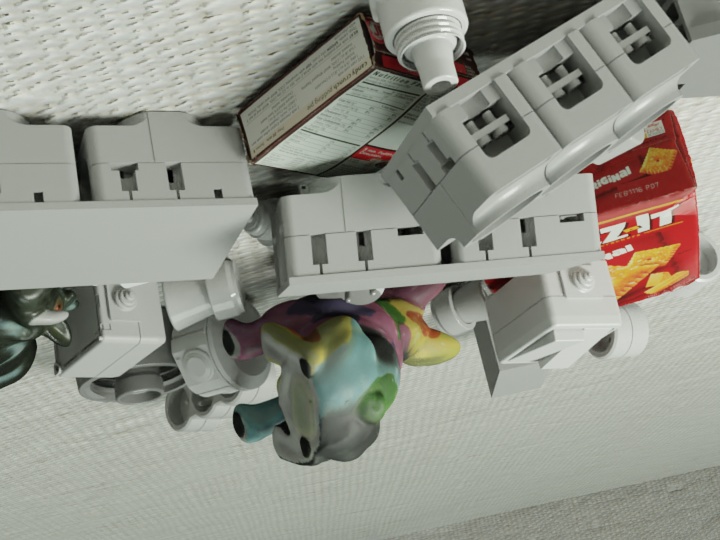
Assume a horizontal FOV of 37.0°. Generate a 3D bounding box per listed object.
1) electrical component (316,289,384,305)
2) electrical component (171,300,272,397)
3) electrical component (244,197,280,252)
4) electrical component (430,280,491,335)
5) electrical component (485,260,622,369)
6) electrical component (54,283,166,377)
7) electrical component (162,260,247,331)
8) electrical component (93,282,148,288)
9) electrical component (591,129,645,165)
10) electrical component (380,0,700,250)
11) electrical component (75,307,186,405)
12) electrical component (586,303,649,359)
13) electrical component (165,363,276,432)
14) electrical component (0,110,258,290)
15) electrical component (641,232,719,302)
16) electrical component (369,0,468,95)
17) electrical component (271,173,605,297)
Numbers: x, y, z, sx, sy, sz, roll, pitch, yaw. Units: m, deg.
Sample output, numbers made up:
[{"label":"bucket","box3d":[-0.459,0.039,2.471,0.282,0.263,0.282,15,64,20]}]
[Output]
[{"label":"electrical component","box3d":[0.000,0.000,0.802,0.077,0.079,0.043,-16,119,9]},{"label":"electrical component","box3d":[-0.114,0.064,0.893,0.051,0.080,0.080,-18,159,28]},{"label":"electrical component","box3d":[-0.053,-0.031,0.734,0.040,0.040,0.078,-28,154,36]},{"label":"electrical component","box3d":[0.098,0.032,0.980,0.055,0.045,0.045,-25,156,31]},{"label":"electrical component","box3d":[0.144,0.031,0.783,0.062,0.061,0.096,1,156,-24]},{"label":"electrical component","box3d":[-0.184,0.037,0.803,0.061,0.061,0.096,5,153,-39]},{"label":"electrical component","box3d":[-0.118,0.018,0.818,0.055,0.045,0.045,-14,159,1]},{"label":"electrical component","box3d":[-0.153,-0.011,0.724,0.081,0.043,0.043,-15,159,5]},{"label":"electrical component","box3d":[0.149,-0.087,0.706,0.078,0.040,0.040,-28,155,35]},{"label":"electrical component","box3d":[0.097,-0.078,0.574,0.150,0.061,0.089,-33,173,-21]},{"label":"electrical component","box3d":[-0.190,0.080,0.912,0.108,0.060,0.108,-11,159,-4]},{"label":"electrical component","box3d":[0.234,0.053,1.049,0.074,0.052,0.138,-2,-176,-26]},{"label":"electrical component","box3d":[-0.127,0.121,1.071,0.074,0.052,0.138,7,152,-43]},{"label":"electrical component","box3d":[-0.167,-0.038,0.620,0.186,0.060,0.105,-3,157,-24]},{"label":"electrical component","box3d":[0.256,0.005,0.993,0.138,0.052,0.073,-6,158,-18]},{"label":"electrical component","box3d":[0.033,-0.117,0.530,0.048,0.062,0.048,-11,159,-4]},{"label":"electrical component","box3d":[0.042,-0.024,0.670,0.186,0.060,0.105,-5,176,-9]}]
